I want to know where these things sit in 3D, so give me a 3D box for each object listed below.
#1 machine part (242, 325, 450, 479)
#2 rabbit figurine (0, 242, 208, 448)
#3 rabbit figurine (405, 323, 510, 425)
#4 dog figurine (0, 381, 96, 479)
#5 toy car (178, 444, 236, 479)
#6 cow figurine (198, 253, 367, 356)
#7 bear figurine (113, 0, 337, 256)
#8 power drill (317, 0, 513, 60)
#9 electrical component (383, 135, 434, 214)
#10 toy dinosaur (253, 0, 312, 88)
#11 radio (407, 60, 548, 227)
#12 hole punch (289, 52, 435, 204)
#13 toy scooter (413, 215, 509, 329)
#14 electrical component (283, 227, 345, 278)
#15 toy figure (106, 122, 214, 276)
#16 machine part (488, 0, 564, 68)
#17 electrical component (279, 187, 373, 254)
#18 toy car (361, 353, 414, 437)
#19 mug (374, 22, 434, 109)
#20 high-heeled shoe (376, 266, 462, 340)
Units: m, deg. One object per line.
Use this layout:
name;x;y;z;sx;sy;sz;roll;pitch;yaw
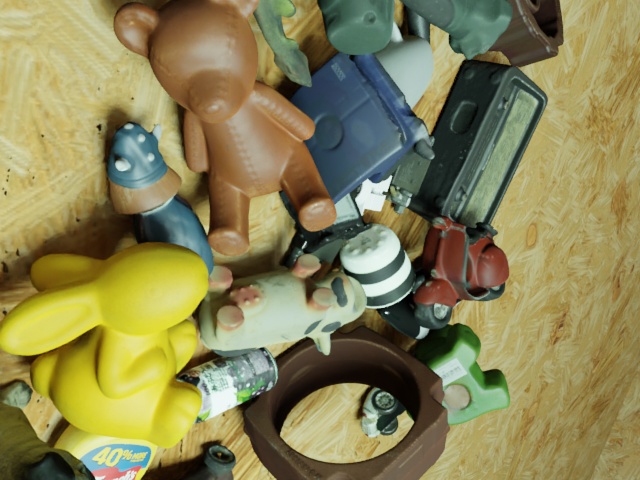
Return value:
machine part;0.030;0.206;0.626;0.201;0.202;0.087;-31;133;-31
rabbit figurine;-0.155;0.064;0.431;0.162;0.122;0.173;23;124;-19
rabbit figurine;0.174;0.187;0.761;0.121;0.170;0.159;45;104;-4
dog figurine;-0.249;0.174;0.347;0.172;0.191;0.121;-50;136;-11
toy car;-0.153;0.285;0.559;0.089;0.053;0.202;-63;160;9
cow figurine;-0.034;0.077;0.576;0.195;0.085;0.127;-8;147;-30
bear figurine;-0.066;-0.091;0.420;0.120;0.132;0.195;-16;152;2
power drill;0.083;-0.266;0.481;0.207;0.086;0.232;11;79;-38
electrical component;0.109;-0.086;0.674;0.078;0.045;0.102;23;93;-46
toy dinosaur;-0.034;-0.314;0.312;0.105;0.199;0.470;-35;132;-32
radio;0.214;-0.120;0.737;0.131;0.073;0.229;18;96;-47
hole punch;0.024;-0.104;0.511;0.092;0.142;0.115;-26;169;-28
toy scooter;0.181;0.024;0.687;0.184;0.075;0.135;-20;110;-40
electrical component;-0.001;-0.002;0.622;0.063;0.021;0.094;29;96;-47
toy figure;-0.139;-0.026;0.454;0.058;0.064;0.154;-15;122;5
machine part;0.233;-0.295;0.638;0.179;0.056;0.179;13;72;-45
electrical component;-0.001;-0.052;0.576;0.075;0.048;0.119;-22;84;-39
toy car;0.138;0.233;0.853;0.202;0.056;0.073;-33;136;-27
mug;0.070;-0.182;0.571;0.107;0.081;0.109;-45;131;-30
high-heeled shoe;0.166;0.057;0.750;0.145;0.086;0.248;-49;161;15
